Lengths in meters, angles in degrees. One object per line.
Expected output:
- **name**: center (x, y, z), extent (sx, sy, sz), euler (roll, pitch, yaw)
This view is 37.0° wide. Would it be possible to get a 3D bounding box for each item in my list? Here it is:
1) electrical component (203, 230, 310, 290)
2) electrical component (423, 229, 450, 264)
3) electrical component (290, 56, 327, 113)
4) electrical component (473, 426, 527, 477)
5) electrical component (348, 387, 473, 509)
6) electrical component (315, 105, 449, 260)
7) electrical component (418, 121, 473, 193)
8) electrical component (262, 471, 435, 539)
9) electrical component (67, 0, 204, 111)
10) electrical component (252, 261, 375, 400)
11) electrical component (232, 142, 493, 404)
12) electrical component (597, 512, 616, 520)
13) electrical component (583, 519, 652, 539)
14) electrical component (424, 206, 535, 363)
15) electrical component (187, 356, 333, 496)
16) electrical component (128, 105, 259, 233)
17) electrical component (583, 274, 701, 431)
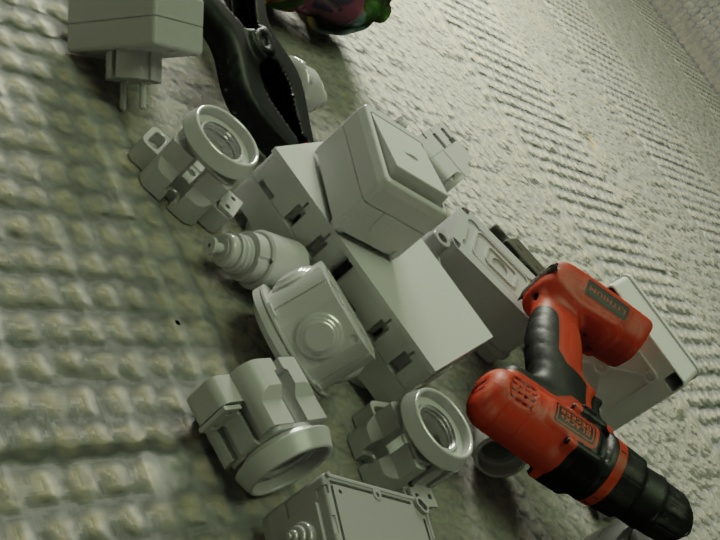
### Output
- **electrical component**: center (-0.069, -0.007, 0.702), extent (0.078, 0.040, 0.040), euler (18, 41, -45)
- **electrical component**: center (0.043, -0.007, 0.843), extent (0.043, 0.062, 0.043), euler (36, 31, -26)
- **electrical component**: center (-0.050, -0.151, 0.907), extent (0.062, 0.048, 0.048), euler (9, 48, -61)
- **electrical component**: center (0.102, 0.123, 0.794), extent (0.040, 0.040, 0.046), euler (39, 24, -20)
- **electrical component**: center (0.034, 0.112, 0.688), extent (0.058, 0.057, 0.078), euler (16, 42, -47)
- **electrical component**: center (0.015, -0.068, 0.744), extent (0.062, 0.061, 0.096), euler (26, 35, -37)
- **electrical component**: center (0.065, -0.094, 0.998), extent (0.055, 0.050, 0.089), euler (50, 27, 0)
- **electrical component**: center (-0.009, 0.153, 0.568), extent (0.096, 0.061, 0.061), euler (25, 36, -40)
- **electrical component**: center (-0.153, -0.146, 0.726), extent (0.047, 0.083, 0.075), euler (-1, 94, -56)
- **electrical component**: center (-0.029, 0.037, 0.671), extent (0.080, 0.051, 0.080), euler (60, 3, -5)
- **electrical component**: center (0.000, 0.000, 0.773), extent (0.186, 0.060, 0.105), euler (54, 28, 9)
- **electrical component**: center (0.205, 0.176, 0.879), extent (0.040, 0.040, 0.046), euler (19, 46, -44)
- **electrical component**: center (0.183, 0.229, 0.763), extent (0.061, 0.061, 0.096), euler (50, 34, 1)
- **electrical component**: center (0.098, 0.013, 0.905), extent (0.113, 0.057, 0.078), euler (44, 28, -12)
- **electrical component**: center (-0.051, 0.087, 0.594), extent (0.078, 0.058, 0.057), euler (3, 50, -55)
- **electrical component**: center (-0.104, -0.071, 0.712), extent (0.078, 0.057, 0.058), euler (43, 28, -12)
- **electrical component**: center (0.222, 0.078, 0.951), extent (0.108, 0.109, 0.056), euler (55, 31, 10)
